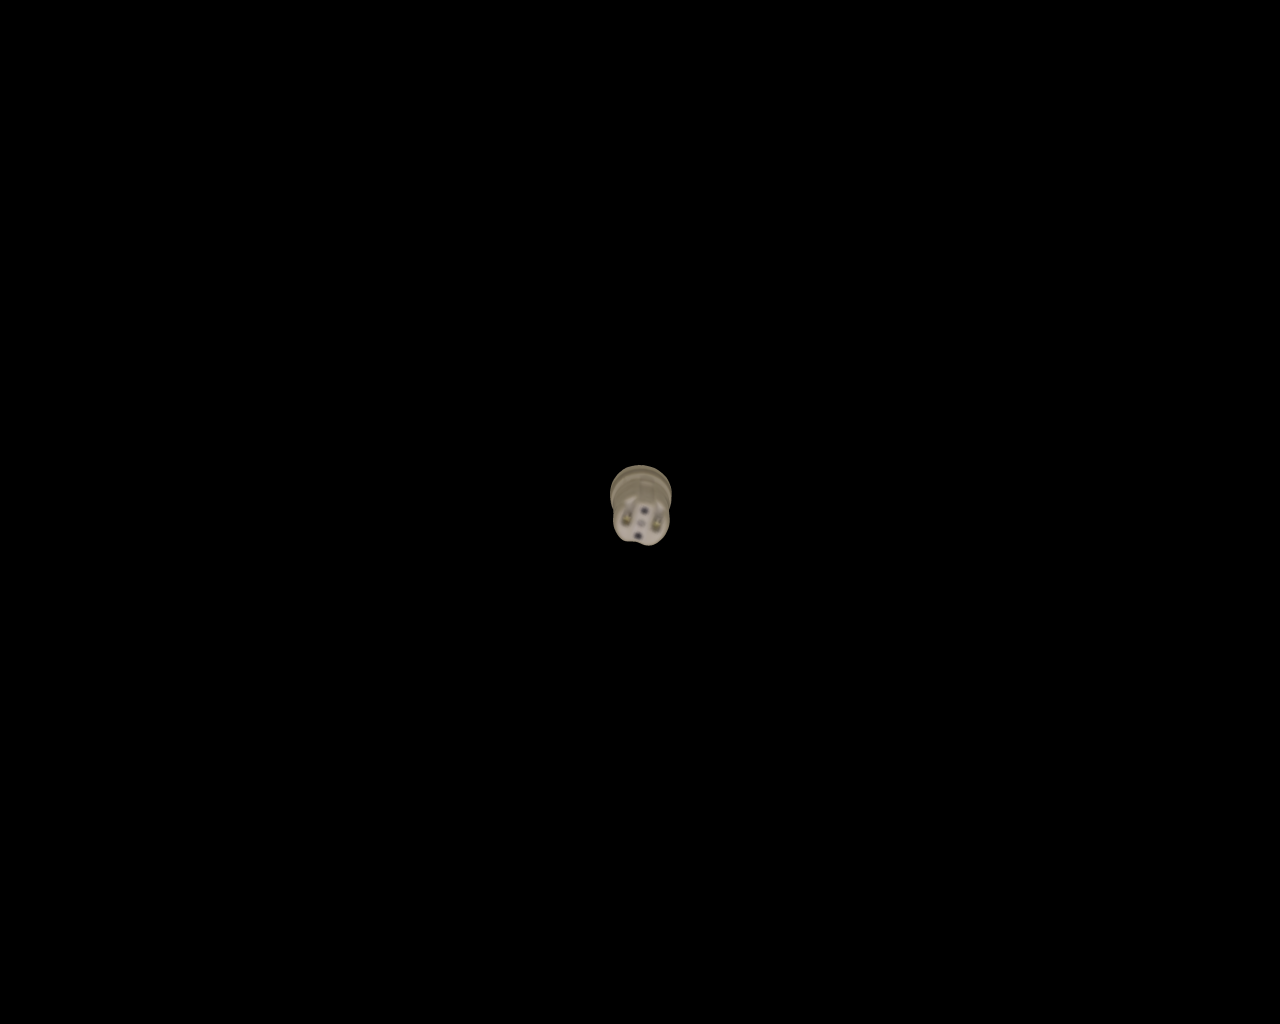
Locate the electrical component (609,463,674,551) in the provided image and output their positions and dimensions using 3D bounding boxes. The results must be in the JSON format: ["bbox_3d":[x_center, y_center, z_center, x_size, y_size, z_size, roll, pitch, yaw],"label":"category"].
[{"bbox_3d":[0.001,-0.003,0.650,0.040,0.040,0.046,0,27,0],"label":"electrical component"}]
